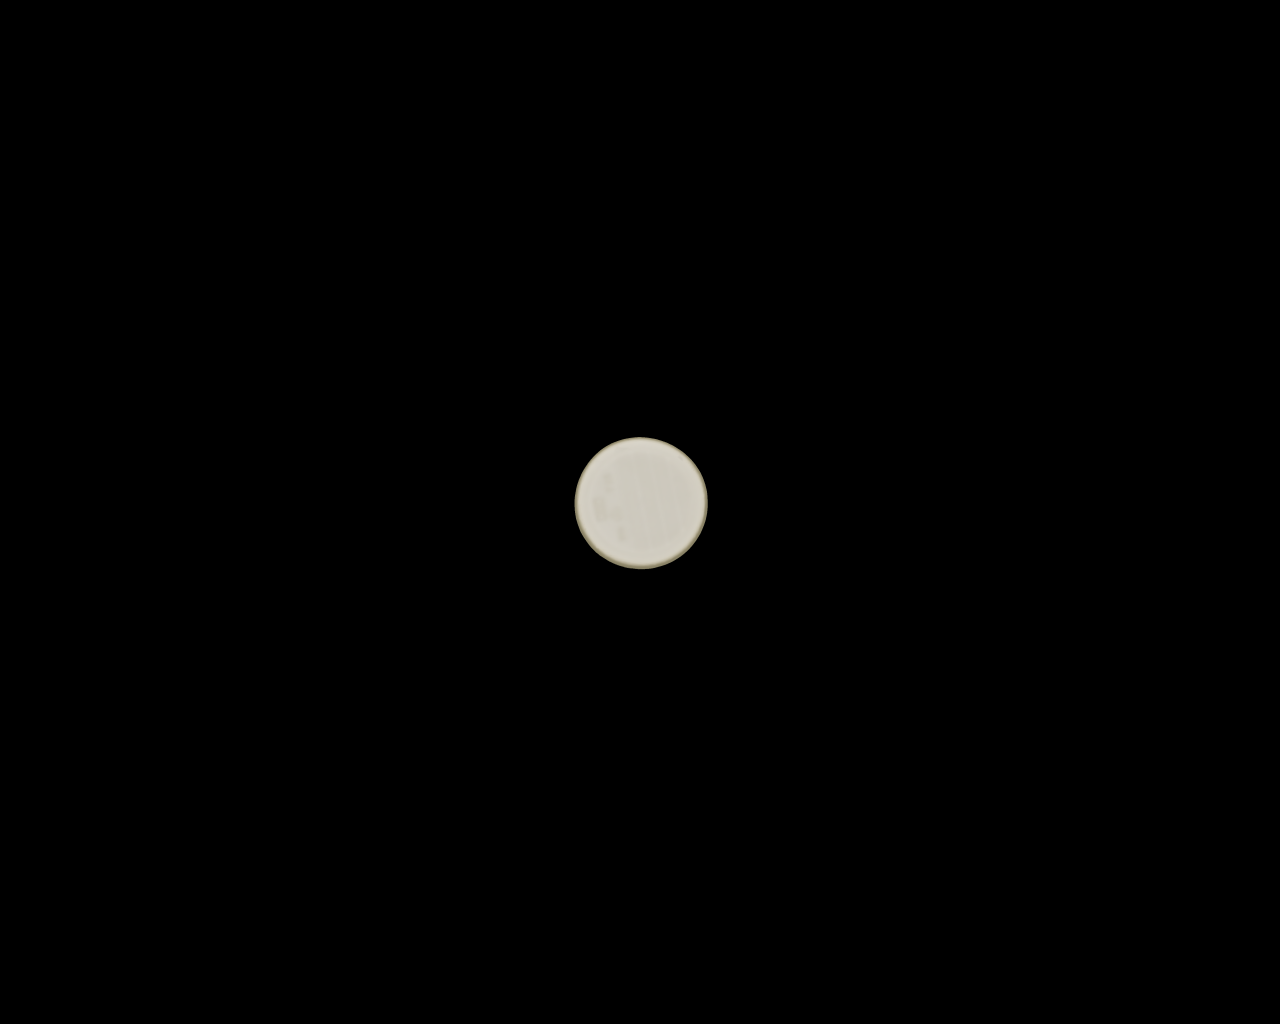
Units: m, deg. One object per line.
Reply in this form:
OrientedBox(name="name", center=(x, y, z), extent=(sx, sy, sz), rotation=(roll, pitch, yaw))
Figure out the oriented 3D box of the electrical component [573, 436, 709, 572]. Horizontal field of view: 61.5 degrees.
OrientedBox(name="electrical component", center=(0.001, -0.003, 0.650), extent=(0.080, 0.080, 0.051), rotation=(0, -9, 0))
